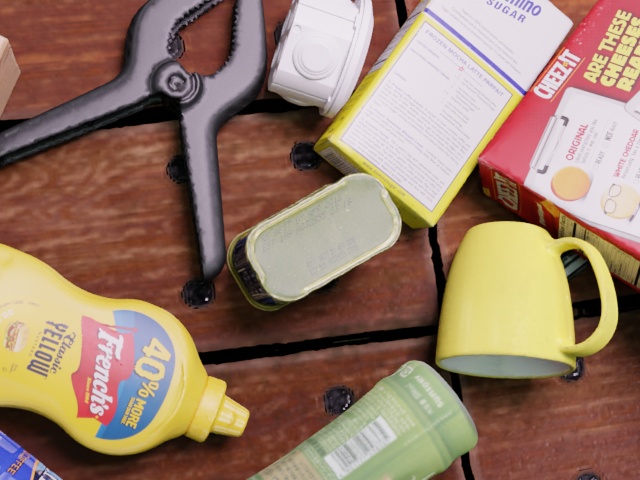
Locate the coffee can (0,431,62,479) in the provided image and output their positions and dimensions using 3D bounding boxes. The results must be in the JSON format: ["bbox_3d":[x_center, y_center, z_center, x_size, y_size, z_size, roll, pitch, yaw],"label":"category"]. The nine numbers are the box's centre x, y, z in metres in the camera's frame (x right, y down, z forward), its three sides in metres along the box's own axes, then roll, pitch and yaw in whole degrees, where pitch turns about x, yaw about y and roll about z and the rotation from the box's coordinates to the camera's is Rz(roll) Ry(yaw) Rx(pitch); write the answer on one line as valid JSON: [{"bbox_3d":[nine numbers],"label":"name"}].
[{"bbox_3d":[-0.177,0.185,0.622,0.140,0.103,0.102,40,80,-4],"label":"coffee can"}]

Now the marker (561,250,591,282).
[{"bbox_3d":[0.196,0.001,0.746,0.121,0.020,0.020,-35,92,-11],"label":"marker"}]

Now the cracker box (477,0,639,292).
[{"bbox_3d":[0.237,-0.047,0.694,0.214,0.072,0.164,34,78,21],"label":"cracker box"}]

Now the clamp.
[{"bbox_3d":[-0.105,-0.097,0.693,0.164,0.036,0.210,23,80,-7],"label":"clamp"}]

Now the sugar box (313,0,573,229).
[{"bbox_3d":[0.084,-0.105,0.721,0.093,0.048,0.176,38,77,-11],"label":"sugar box"}]

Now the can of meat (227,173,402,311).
[{"bbox_3d":[-0.004,0.001,0.678,0.102,0.084,0.057,-30,91,-11],"label":"can of meat"}]

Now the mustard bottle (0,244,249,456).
[{"bbox_3d":[-0.135,0.080,0.662,0.191,0.058,0.096,23,81,-8],"label":"mustard bottle"}]

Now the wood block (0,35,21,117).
[{"bbox_3d":[-0.265,-0.035,0.633,0.090,0.091,0.206,23,82,-7],"label":"wood block"}]
